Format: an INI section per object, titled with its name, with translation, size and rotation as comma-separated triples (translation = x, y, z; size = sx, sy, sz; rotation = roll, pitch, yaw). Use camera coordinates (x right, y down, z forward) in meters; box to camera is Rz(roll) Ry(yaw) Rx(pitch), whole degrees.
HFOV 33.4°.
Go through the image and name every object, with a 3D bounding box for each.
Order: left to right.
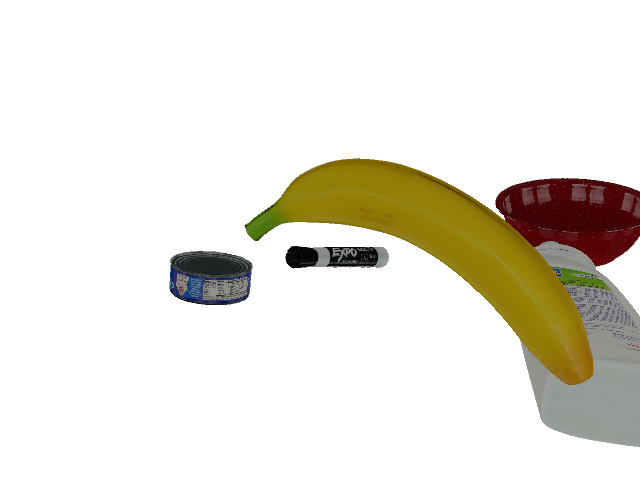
[tuna can]
translation = -0.115, 0.039, 1.114
size = 0.086, 0.034, 0.086
rotation = 5, 15, -2
[marker]
translation = 0.015, 0.014, 0.929
size = 0.020, 0.020, 0.120
rotation = 0, -1, 43
[banana]
translation = 0.061, 0.005, 0.561
size = 0.198, 0.070, 0.037
rotation = 25, 17, 11
[bowl]
translation = 0.261, -0.014, 1.100
size = 0.162, 0.055, 0.162
rotation = -2, 22, 0
[bleach bottle]
translation = 0.206, 0.063, 0.842
size = 0.102, 0.068, 0.250
rotation = 8, 23, 1
